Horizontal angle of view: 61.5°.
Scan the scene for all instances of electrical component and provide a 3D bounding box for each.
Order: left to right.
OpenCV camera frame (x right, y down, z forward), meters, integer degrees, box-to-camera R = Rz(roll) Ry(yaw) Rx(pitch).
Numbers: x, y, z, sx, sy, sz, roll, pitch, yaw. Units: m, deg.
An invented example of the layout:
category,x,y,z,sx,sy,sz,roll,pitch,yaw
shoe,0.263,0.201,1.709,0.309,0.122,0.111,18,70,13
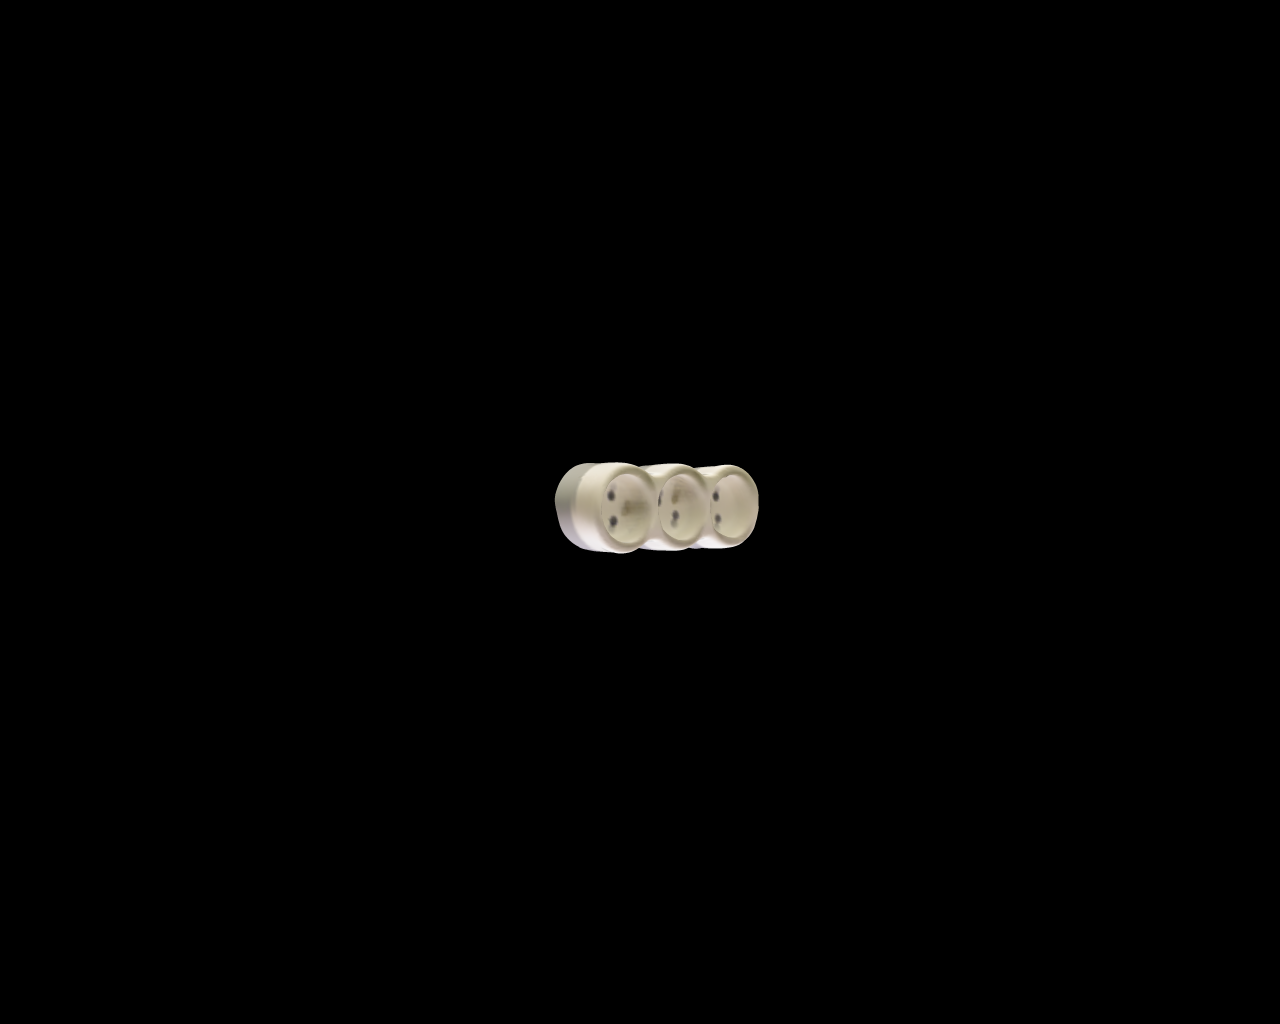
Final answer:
category,x,y,z,sx,sy,sz,roll,pitch,yaw
electrical component,0.001,-0.003,0.650,0.138,0.052,0.073,0,0,-44
